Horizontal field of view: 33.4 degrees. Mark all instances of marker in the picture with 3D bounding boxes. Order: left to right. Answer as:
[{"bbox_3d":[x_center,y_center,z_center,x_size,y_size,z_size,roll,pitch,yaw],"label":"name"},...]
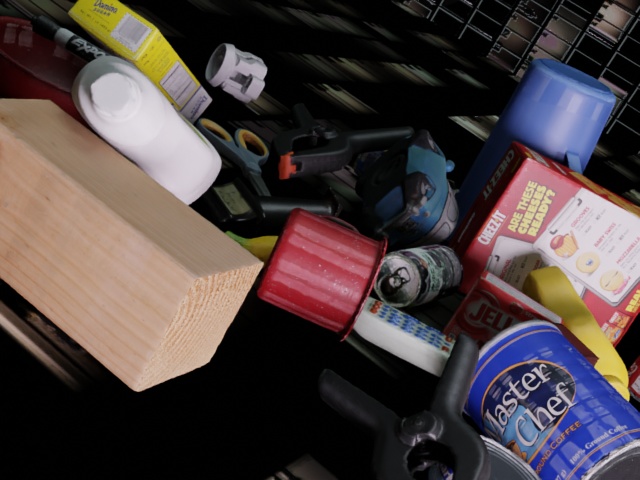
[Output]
[{"bbox_3d":[-0.213,-0.172,0.979,0.121,0.020,0.020,31,19,3],"label":"marker"}]

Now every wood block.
[{"bbox_3d":[-0.154,-0.003,0.714,0.206,0.090,0.090,36,20,17],"label":"wood block"}]

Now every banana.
[{"bbox_3d":[0.002,0.012,0.980,0.197,0.037,0.070,6,33,-50],"label":"banana"}]

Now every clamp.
[{"bbox_3d":[0.014,-0.112,1.238,0.165,0.036,0.209,11,24,15],"label":"clamp"},{"bbox_3d":[0.077,0.129,0.727,0.171,0.120,0.039,-119,-174,-49],"label":"clamp"}]

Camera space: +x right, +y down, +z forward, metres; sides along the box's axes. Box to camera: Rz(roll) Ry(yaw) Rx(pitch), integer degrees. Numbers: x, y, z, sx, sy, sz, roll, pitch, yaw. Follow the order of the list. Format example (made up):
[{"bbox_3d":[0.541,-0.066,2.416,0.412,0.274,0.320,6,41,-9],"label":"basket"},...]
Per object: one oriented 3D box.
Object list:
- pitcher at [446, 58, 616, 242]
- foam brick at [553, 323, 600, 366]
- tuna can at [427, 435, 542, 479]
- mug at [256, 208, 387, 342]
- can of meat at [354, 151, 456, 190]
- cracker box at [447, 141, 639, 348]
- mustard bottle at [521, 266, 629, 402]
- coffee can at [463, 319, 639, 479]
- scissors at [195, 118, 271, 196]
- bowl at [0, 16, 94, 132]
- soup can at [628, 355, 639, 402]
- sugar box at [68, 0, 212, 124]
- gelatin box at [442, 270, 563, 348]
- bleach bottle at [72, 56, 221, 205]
[{"bbox_3d":[0.253,-0.081,1.261,0.149,0.243,0.144,30,22,15],"label":"pitcher"},{"bbox_3d":[0.195,0.117,0.943,0.052,0.078,0.051,8,30,-44],"label":"foam brick"},{"bbox_3d":[0.119,0.176,0.751,0.086,0.034,0.086,27,20,-11],"label":"tuna can"},{"bbox_3d":[0.002,0.018,0.880,0.081,0.093,0.117,24,40,-3],"label":"mug"},{"bbox_3d":[0.102,-0.076,1.313,0.101,0.057,0.084,13,24,-42],"label":"can of meat"},{"bbox_3d":[0.261,0.013,1.162,0.213,0.164,0.072,26,18,-14],"label":"cracker box"},{"bbox_3d":[0.247,0.110,1.021,0.058,0.096,0.191,-13,29,-3],"label":"mustard bottle"},{"bbox_3d":[0.187,0.144,0.825,0.102,0.103,0.140,14,26,-39],"label":"coffee can"},{"bbox_3d":[-0.089,-0.082,1.114,0.096,0.016,0.202,24,20,-13],"label":"scissors"},{"bbox_3d":[-0.242,-0.143,0.980,0.162,0.055,0.162,27,19,-10],"label":"bowl"},{"bbox_3d":[0.379,0.130,1.138,0.068,0.102,0.068,27,20,-11],"label":"soup can"},{"bbox_3d":[-0.179,-0.186,1.096,0.093,0.048,0.176,37,-2,18],"label":"sugar box"},{"bbox_3d":[0.169,0.083,0.995,0.089,0.073,0.030,33,20,6],"label":"gelatin box"},{"bbox_3d":[-0.135,-0.085,0.827,0.102,0.068,0.251,43,-3,1],"label":"bleach bottle"}]
